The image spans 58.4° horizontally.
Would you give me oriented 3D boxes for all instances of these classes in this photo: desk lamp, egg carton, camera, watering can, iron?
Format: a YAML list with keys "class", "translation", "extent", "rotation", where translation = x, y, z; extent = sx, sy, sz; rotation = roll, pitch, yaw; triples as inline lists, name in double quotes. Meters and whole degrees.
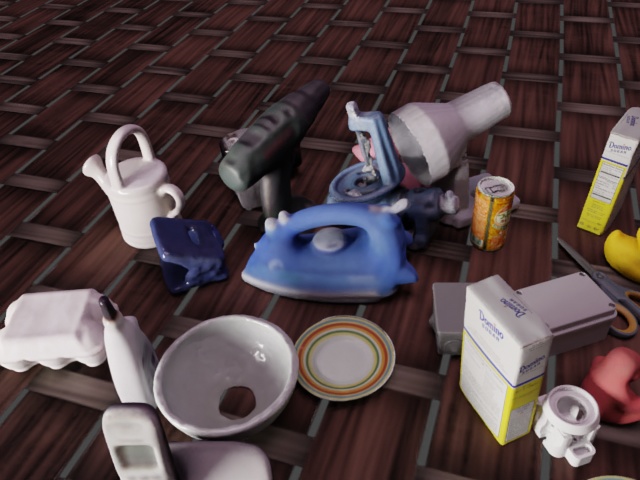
- class: "desk lamp"
  translation: [0.210, -0.130, 0.886]
  extent: [0.203, 0.214, 0.117]
  rotation: [-18, 43, -15]
- class: "egg carton"
  translation: [-0.348, 0.120, 0.762]
  extent: [0.150, 0.069, 0.107]
  rotation: [-5, 41, -1]
- class: "camera"
  translation: [-0.100, -0.145, 1.019]
  extent: [0.137, 0.101, 0.143]
  rotation: [-17, 42, -13]
- class: "watering can"
  translation: [-0.294, -0.090, 0.902]
  extent: [0.172, 0.194, 0.101]
  rotation: [-1, 41, 4]
- class: "iron"
  translation: [0.007, 0.003, 0.808]
  extent: [0.258, 0.142, 0.118]
  rotation: [-2, 41, 3]

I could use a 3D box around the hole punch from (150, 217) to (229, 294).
- class: "hole punch"
  translation: [-0.195, 0.009, 0.858]
  extent: [0.101, 0.091, 0.108]
  rotation: [-18, 43, -15]

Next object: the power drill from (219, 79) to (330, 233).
- class: "power drill"
  translation: [-0.057, -0.118, 0.902]
  extent: [0.075, 0.209, 0.230]
  rotation: [24, 49, 29]

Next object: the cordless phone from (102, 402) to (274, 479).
- class: "cordless phone"
  translation: [-0.121, 0.218, 0.539]
  extent: [0.147, 0.185, 0.094]
  rotation: [-4, 41, 1]

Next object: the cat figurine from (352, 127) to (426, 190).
- class: "cat figurine"
  translation: [0.122, -0.131, 0.968]
  extent: [0.127, 0.118, 0.067]
  rotation: [15, 45, 22]

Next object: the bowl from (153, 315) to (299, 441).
- class: "bowl"
  translation: [-0.104, 0.173, 0.674]
  extent: [0.167, 0.075, 0.167]
  rotation: [-3, 41, 3]

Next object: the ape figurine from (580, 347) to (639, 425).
- class: "ape figurine"
  translation: [0.332, 0.157, 0.639]
  extent: [0.076, 0.092, 0.077]
  rotation: [-8, 41, -3]

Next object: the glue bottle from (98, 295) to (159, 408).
- class: "glue bottle"
  translation: [-0.224, 0.126, 0.665]
  extent: [0.037, 0.173, 0.078]
  rotation: [-7, 41, -2]

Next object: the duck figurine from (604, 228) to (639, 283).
- class: "duck figurine"
  translation: [0.459, 0.007, 0.803]
  extent: [0.078, 0.086, 0.104]
  rotation: [-32, 48, -28]

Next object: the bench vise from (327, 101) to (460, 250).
- class: "bench vise"
  translation: [0.107, -0.103, 0.860]
  extent: [0.207, 0.220, 0.121]
  rotation: [4, 42, 10]
